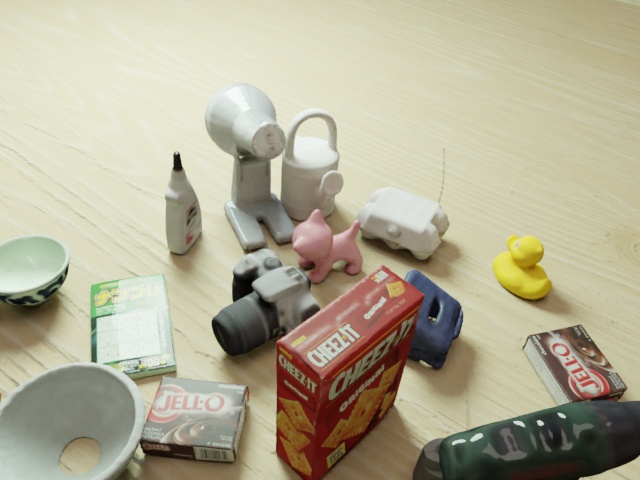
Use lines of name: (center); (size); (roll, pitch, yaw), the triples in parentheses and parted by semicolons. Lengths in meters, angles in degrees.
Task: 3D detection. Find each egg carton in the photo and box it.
egg carton: (0.140, -0.030, 0.978); (0.150, 0.069, 0.107); (22, 44, 17)

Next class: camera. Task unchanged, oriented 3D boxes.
camera: (-0.088, 0.088, 0.798); (0.137, 0.101, 0.142); (-26, 51, -31)

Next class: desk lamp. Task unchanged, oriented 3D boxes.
desk lamp: (-0.108, -0.130, 0.952); (0.118, 0.214, 0.202); (-14, 46, -21)

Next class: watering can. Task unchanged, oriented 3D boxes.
watering can: (-0.011, -0.131, 0.979); (0.172, 0.194, 0.101); (35, 50, 29)

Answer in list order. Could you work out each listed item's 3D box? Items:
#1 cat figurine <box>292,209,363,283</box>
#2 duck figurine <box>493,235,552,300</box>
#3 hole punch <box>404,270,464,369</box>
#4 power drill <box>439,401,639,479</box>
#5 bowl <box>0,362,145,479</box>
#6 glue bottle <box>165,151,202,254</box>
cat figurine: (0.008, 0.003, 0.890); (0.128, 0.118, 0.067); (-15, 46, -21)
duck figurine: (0.331, 0.036, 0.914); (0.078, 0.086, 0.104); (-18, 47, -24)
hole punch: (0.151, 0.108, 0.810); (0.101, 0.091, 0.109); (18, 43, 13)
power drill: (0.226, 0.238, 0.586); (0.230, 0.208, 0.075); (-4, 43, -10)
bowl: (-0.277, 0.226, 0.642); (0.167, 0.075, 0.167); (3, 42, -3)
glue bottle: (-0.217, -0.063, 0.896); (0.037, 0.173, 0.078); (12, 42, 7)
